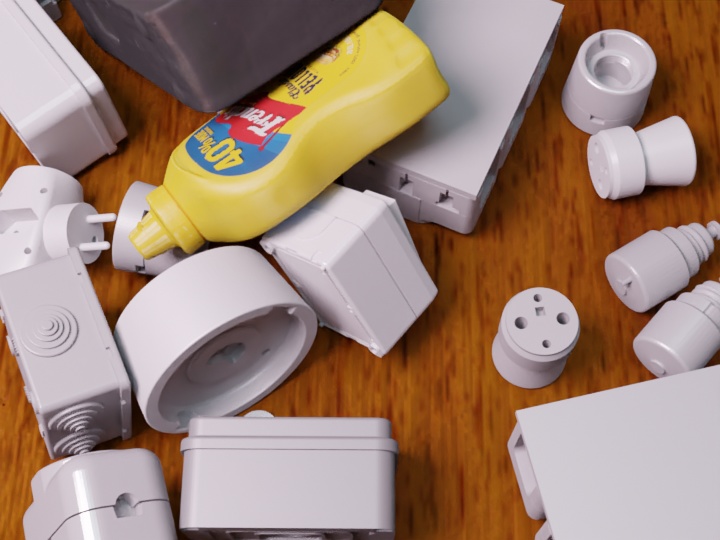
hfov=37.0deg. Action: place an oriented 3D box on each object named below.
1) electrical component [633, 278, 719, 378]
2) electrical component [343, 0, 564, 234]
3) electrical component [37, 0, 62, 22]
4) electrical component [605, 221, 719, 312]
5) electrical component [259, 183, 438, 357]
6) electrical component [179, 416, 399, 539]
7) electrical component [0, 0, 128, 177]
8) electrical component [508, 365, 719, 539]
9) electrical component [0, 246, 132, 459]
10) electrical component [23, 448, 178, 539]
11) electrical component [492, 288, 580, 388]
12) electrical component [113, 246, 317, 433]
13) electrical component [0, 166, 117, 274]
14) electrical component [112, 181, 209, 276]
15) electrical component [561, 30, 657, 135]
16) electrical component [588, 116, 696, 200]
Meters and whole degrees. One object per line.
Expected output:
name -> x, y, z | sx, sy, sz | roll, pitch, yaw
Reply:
electrical component -> 0.196, 0.033, 0.633 | 0.040, 0.040, 0.078 | 40, 72, 16
electrical component -> 0.059, -0.108, 0.685 | 0.089, 0.061, 0.150 | 22, 68, 10
electrical component -> -0.237, -0.188, 0.726 | 0.066, 0.055, 0.048 | -37, 71, -15
electrical component -> 0.186, -0.006, 0.651 | 0.078, 0.040, 0.040 | -29, 69, -12
electrical component -> 0.000, 0.000, 0.624 | 0.061, 0.096, 0.062 | -48, 41, -18
electrical component -> -0.036, 0.115, 0.578 | 0.113, 0.078, 0.057 | 0, 69, 1
electrical component -> -0.206, -0.120, 0.684 | 0.057, 0.078, 0.113 | -37, 71, -12
electrical component -> 0.186, 0.115, 0.586 | 0.186, 0.060, 0.105 | -12, 66, -5
electrical component -> -0.165, 0.049, 0.597 | 0.048, 0.099, 0.099 | -18, 68, -20
electrical component -> -0.138, 0.131, 0.560 | 0.054, 0.095, 0.059 | -1, 62, -34
electrical component -> 0.102, 0.039, 0.623 | 0.045, 0.055, 0.045 | 0, 66, 0
electrical component -> -0.085, 0.034, 0.601 | 0.108, 0.108, 0.060 | -31, 63, -13
electrical component -> -0.183, -0.021, 0.651 | 0.079, 0.043, 0.077 | -3, 64, 22
electrical component -> -0.118, -0.022, 0.653 | 0.047, 0.055, 0.055 | 13, 67, 2
electrical component -> 0.162, -0.122, 0.699 | 0.055, 0.047, 0.055 | 0, 66, 0
electrical component -> 0.177, -0.070, 0.677 | 0.055, 0.045, 0.045 | -11, 66, -4
